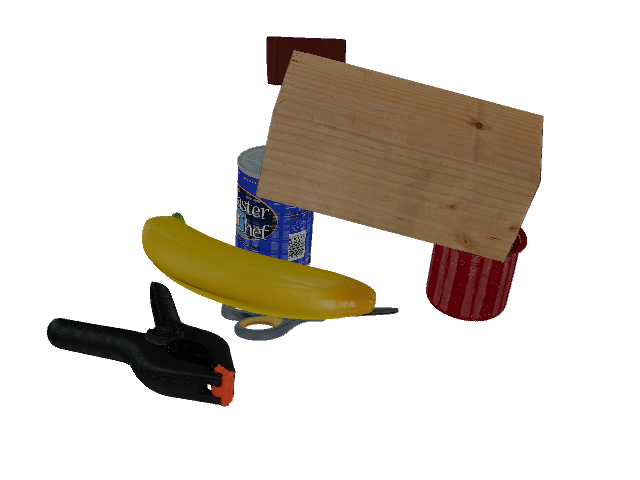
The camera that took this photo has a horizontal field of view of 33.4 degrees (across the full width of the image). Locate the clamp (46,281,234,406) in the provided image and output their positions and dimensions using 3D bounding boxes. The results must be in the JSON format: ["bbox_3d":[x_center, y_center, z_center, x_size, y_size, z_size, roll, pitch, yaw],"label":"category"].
[{"bbox_3d":[-0.126,0.082,0.879,0.172,0.039,0.120,22,37,28],"label":"clamp"}]

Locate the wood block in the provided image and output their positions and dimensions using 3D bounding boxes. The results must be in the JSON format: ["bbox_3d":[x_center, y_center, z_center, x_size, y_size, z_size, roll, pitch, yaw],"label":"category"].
[{"bbox_3d":[0.063,-0.068,0.847,0.206,0.090,0.090,15,44,0],"label":"wood block"}]

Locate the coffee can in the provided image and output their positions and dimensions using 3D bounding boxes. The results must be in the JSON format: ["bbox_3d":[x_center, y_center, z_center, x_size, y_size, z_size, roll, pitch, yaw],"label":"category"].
[{"bbox_3d":[-0.058,-0.040,1.380,0.103,0.140,0.103,3,28,-2],"label":"coffee can"}]

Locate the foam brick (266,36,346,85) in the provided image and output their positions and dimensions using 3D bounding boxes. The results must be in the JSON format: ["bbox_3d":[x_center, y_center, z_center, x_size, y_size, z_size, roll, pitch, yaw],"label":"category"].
[{"bbox_3d":[-0.016,-0.191,1.144,0.078,0.051,0.053,0,11,-13],"label":"foam brick"}]

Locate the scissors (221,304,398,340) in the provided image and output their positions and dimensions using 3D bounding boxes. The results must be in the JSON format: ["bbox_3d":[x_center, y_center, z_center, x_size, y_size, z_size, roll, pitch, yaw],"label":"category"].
[{"bbox_3d":[-0.012,0.089,1.189,0.201,0.016,0.096,4,22,1],"label":"scissors"}]

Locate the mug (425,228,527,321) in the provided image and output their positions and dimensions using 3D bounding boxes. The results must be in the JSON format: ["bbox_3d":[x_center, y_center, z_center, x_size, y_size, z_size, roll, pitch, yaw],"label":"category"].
[{"bbox_3d":[0.145,0.019,1.058,0.093,0.081,0.117,-6,33,-21],"label":"mug"}]

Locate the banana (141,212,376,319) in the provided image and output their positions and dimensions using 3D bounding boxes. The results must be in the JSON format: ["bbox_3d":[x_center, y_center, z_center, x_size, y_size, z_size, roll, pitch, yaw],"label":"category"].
[{"bbox_3d":[-0.057,0.014,0.697,0.198,0.037,0.069,23,37,38],"label":"banana"}]
